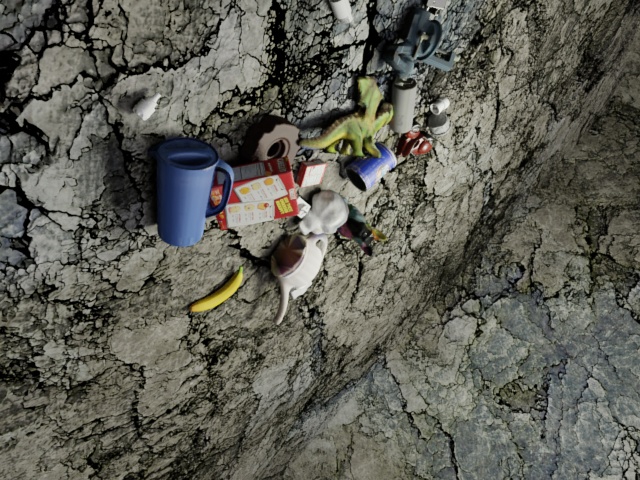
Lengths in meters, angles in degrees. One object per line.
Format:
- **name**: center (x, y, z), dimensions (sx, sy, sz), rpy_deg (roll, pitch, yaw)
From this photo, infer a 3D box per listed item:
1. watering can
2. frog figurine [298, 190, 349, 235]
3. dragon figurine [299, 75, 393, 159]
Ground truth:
- **watering can**: center (-0.089, 0.114, 1.704), dimensions (0.350, 0.105, 0.221), rpy_deg (-58, 149, -7)
- **frog figurine**: center (0.005, -0.082, 1.635), dimensions (0.161, 0.123, 0.136), rpy_deg (-23, 107, -24)
- **dragon figurine**: center (0.099, -0.361, 1.507), dimensions (0.411, 0.123, 0.241), rpy_deg (-3, 107, -54)
